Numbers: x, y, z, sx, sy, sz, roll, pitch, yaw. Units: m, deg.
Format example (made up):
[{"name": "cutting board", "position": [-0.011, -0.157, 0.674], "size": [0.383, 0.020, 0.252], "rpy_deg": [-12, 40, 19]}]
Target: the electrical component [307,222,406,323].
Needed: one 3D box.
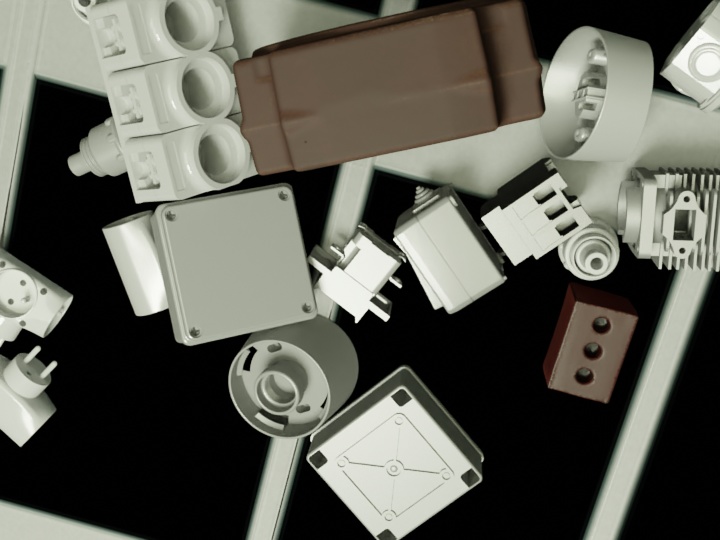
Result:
[{"name": "electrical component", "position": [0.000, 0.000, 0.871], "size": [0.081, 0.042, 0.063], "rpy_deg": [37, 103, -6]}]

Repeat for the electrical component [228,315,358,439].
[{"name": "electrical component", "position": [-0.058, 0.089, 0.900], "size": [0.099, 0.064, 0.099], "rpy_deg": [6, 111, 17]}]

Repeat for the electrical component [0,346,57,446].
[{"name": "electrical component", "position": [-0.293, 0.098, 0.922], "size": [0.077, 0.043, 0.079], "rpy_deg": [44, 104, -7]}]

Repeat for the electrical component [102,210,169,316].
[{"name": "electrical component", "position": [-0.160, -0.011, 0.881], "size": [0.079, 0.044, 0.077], "rpy_deg": [-17, 103, 9]}]

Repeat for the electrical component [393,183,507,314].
[{"name": "electrical component", "position": [0.065, -0.021, 0.849], "size": [0.061, 0.061, 0.096], "rpy_deg": [-33, 99, 12]}]

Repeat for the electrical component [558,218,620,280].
[{"name": "electrical component", "position": [0.181, -0.012, 0.840], "size": [0.048, 0.062, 0.048], "rpy_deg": [1, 105, 5]}]

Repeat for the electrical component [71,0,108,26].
[{"name": "electrical component", "position": [-0.201, -0.207, 0.824], "size": [0.048, 0.062, 0.048], "rpy_deg": [1, 105, 5]}]

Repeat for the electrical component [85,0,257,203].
[{"name": "electrical component", "position": [-0.136, -0.135, 0.814], "size": [0.062, 0.089, 0.150], "rpy_deg": [1, 108, 44]}]

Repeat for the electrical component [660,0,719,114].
[{"name": "electrical component", "position": [0.263, -0.159, 0.787], "size": [0.051, 0.080, 0.080], "rpy_deg": [37, 105, 1]}]

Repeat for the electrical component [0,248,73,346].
[{"name": "electrical component", "position": [-0.295, 0.033, 0.901], "size": [0.077, 0.044, 0.079], "rpy_deg": [34, 94, -4]}]

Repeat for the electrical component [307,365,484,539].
[{"name": "electrical component", "position": [0.030, 0.155, 0.901], "size": [0.109, 0.056, 0.108], "rpy_deg": [-38, 98, 13]}]

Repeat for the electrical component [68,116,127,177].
[{"name": "electrical component", "position": [-0.205, -0.095, 0.864], "size": [0.062, 0.048, 0.048], "rpy_deg": [-22, 102, 17]}]

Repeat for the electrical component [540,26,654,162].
[{"name": "electrical component", "position": [0.176, -0.128, 0.795], "size": [0.064, 0.099, 0.099], "rpy_deg": [8, 105, -3]}]

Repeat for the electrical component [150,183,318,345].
[{"name": "electrical component", "position": [-0.099, -0.004, 0.842], "size": [0.109, 0.056, 0.108], "rpy_deg": [-12, 90, -19]}]
